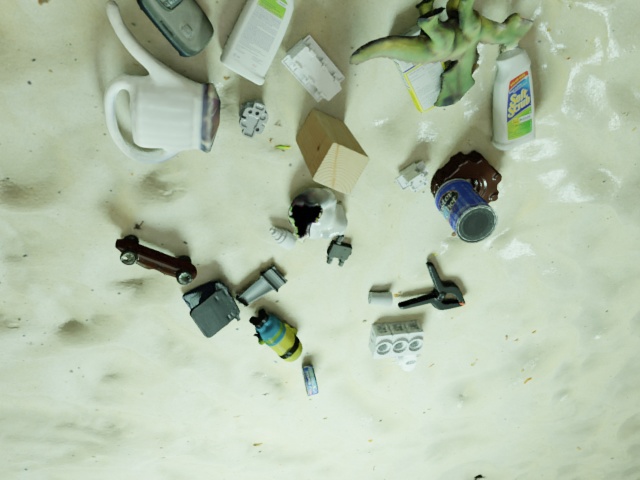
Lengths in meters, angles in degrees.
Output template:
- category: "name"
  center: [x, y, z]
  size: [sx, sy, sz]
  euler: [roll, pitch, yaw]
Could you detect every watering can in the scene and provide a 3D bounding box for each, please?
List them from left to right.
- category: "watering can"
  center: [-0.306, -0.282, 1.006]
  size: [0.224, 0.106, 0.339]
  euler: [2, 137, -14]

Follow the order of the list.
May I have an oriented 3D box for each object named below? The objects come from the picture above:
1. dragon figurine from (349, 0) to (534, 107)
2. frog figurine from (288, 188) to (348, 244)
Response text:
- category: "dragon figurine"
  center: [0.262, -0.381, 1.068]
  size: [0.411, 0.124, 0.238]
  euler: [-31, 129, -5]
- category: "frog figurine"
  center: [0.004, -0.063, 1.259]
  size: [0.160, 0.124, 0.135]
  euler: [-11, 123, -52]
